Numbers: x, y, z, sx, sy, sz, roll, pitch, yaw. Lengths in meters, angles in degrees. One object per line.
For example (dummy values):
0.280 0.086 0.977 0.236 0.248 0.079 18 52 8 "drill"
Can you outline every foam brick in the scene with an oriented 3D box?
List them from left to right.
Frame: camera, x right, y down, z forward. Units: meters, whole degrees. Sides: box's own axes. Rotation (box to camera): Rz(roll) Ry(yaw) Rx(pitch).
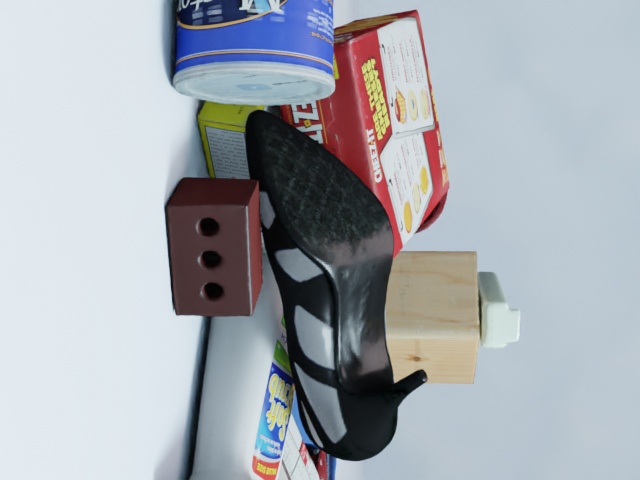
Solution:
-0.066 0.004 0.690 0.051 0.053 0.078 -75 164 -68 "foam brick"

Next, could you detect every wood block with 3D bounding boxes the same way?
0.033 0.069 0.943 0.091 0.206 0.090 84 9 -56 "wood block"

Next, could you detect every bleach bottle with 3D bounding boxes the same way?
-0.054 0.135 0.773 0.102 0.068 0.250 72 20 -50 "bleach bottle"

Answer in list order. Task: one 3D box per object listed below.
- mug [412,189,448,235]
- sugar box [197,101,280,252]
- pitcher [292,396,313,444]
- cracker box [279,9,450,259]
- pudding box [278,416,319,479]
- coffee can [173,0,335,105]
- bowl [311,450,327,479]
0.059 -0.034 1.020 0.117 0.093 0.081 -43 178 -13 "mug"
-0.051 -0.060 0.837 0.176 0.048 0.093 88 19 -50 "sugar box"
-0.002 0.084 1.085 0.149 0.145 0.242 67 24 -45 "pitcher"
0.038 -0.088 0.851 0.213 0.072 0.164 -43 124 -64 "cracker box"
-0.040 0.181 0.904 0.090 0.039 0.113 -58 125 -78 "pudding box"
-0.041 -0.164 0.681 0.103 0.103 0.140 32 58 -84 "coffee can"
-0.024 0.305 1.150 0.162 0.055 0.162 1 90 -85 "bowl"
